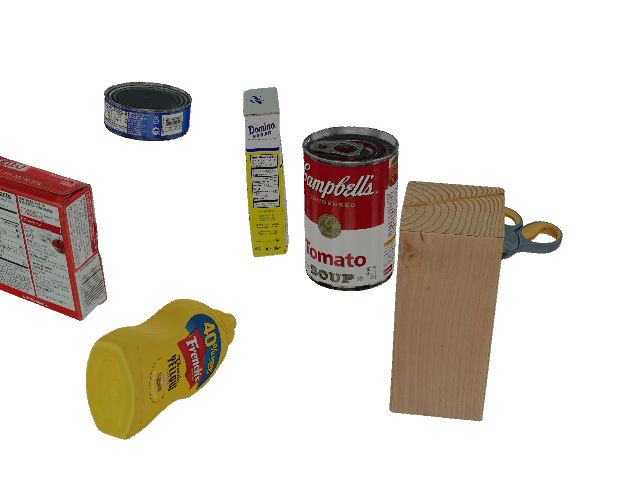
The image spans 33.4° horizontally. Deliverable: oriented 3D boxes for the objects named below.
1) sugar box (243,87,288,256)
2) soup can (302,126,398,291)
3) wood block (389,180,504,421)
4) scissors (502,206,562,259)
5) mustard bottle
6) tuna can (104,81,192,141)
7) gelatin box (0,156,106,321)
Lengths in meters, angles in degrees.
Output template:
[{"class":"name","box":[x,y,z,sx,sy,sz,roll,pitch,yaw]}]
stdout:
[{"class":"sugar box","box":[-0.065,-0.079,1.235,0.048,0.176,0.093,-6,26,-2]},{"class":"soup can","box":[0.021,-0.023,0.771,0.068,0.102,0.068,0,27,0]},{"class":"wood block","box":[0.116,0.058,0.993,0.091,0.206,0.090,5,32,7]},{"class":"scissors","box":[0.188,-0.001,1.153,0.201,0.016,0.096,-13,39,-44]},{"class":"mustard bottle","box":[-0.140,0.108,1.018,0.058,0.096,0.191,10,21,27]},{"class":"tuna can","box":[-0.171,-0.128,1.057,0.086,0.034,0.086,6,25,-3]},{"class":"gelatin box","box":[-0.172,-0.002,0.658,0.073,0.089,0.030,17,38,24]}]
